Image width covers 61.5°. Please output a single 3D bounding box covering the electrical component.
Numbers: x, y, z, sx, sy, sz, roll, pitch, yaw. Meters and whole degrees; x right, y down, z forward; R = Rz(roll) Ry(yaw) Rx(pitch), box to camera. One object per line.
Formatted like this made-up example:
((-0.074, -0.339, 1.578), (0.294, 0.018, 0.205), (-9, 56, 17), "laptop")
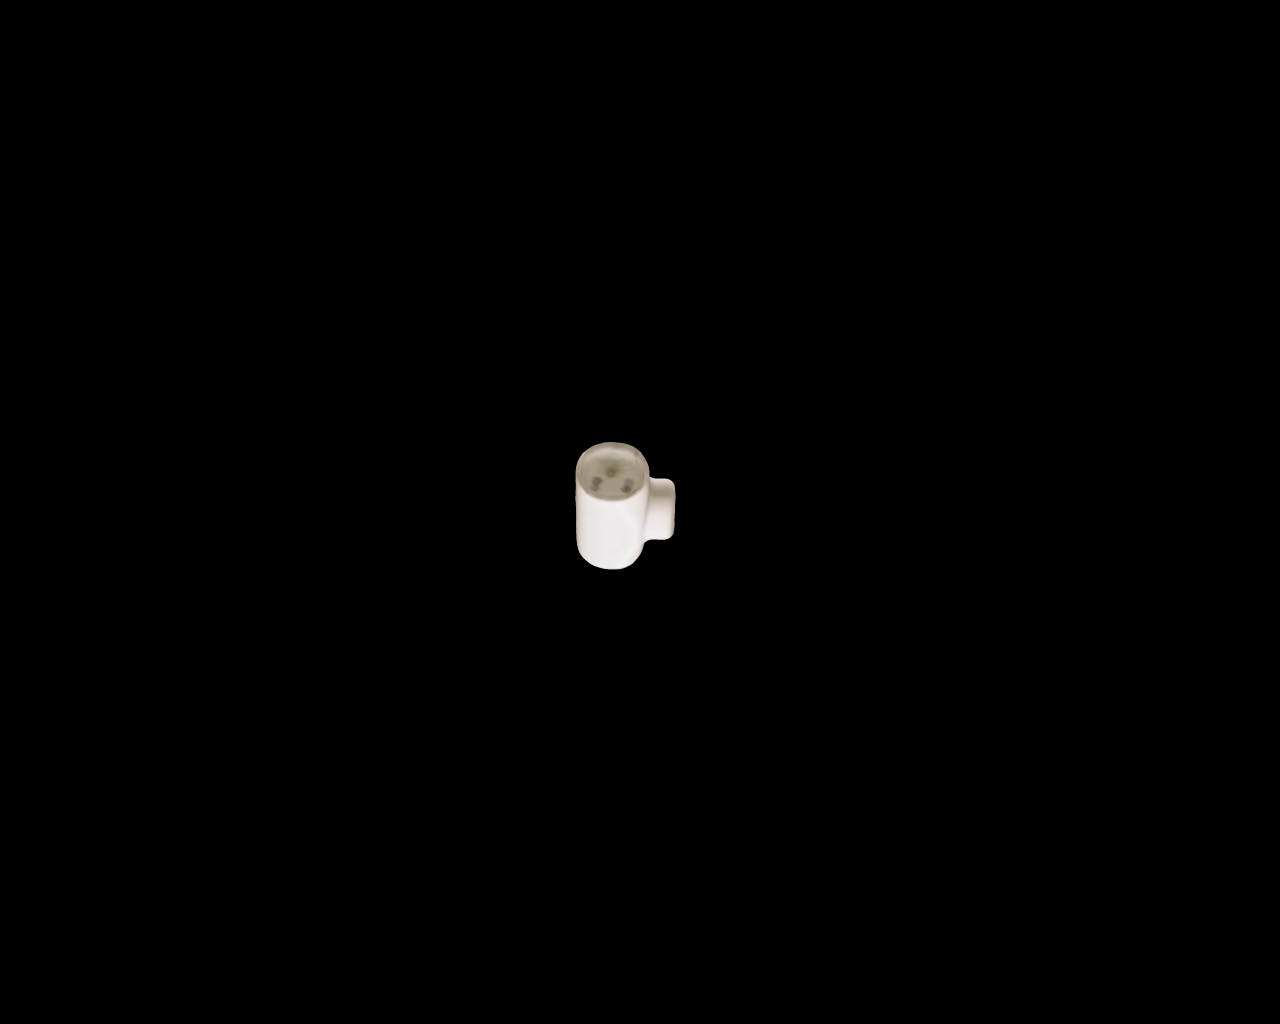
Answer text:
((0.001, -0.003, 0.650), (0.079, 0.044, 0.077), (1, -34, -2), "electrical component")
